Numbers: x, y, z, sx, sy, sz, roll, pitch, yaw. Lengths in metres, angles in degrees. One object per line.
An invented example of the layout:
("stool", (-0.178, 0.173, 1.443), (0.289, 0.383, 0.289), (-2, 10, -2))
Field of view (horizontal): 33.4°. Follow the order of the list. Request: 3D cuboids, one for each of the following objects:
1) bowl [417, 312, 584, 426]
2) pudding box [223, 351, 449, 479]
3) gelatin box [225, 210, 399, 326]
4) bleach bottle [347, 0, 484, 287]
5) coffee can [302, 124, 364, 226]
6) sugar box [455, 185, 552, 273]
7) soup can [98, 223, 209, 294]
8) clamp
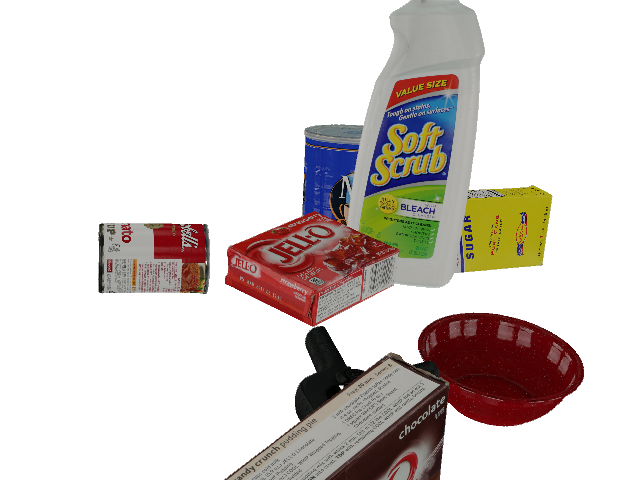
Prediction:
("bowl", (0.172, 0.133, 1.046), (0.162, 0.055, 0.162), (5, 26, -3))
("pudding box", (0.008, 0.115, 0.467), (0.039, 0.090, 0.113), (27, 43, 31))
("gelatin box", (-0.005, 0.016, 0.680), (0.073, 0.030, 0.089), (25, 31, 32))
("bleach bottle", (0.074, -0.091, 0.861), (0.103, 0.251, 0.068), (9, 21, 13))
("coffee can", (0.032, -0.043, 1.092), (0.103, 0.140, 0.103), (2, 13, -1))
("sugar box", (0.184, -0.012, 1.255), (0.176, 0.093, 0.048), (-6, 20, -26))
("soup can", (-0.160, 0.017, 1.016), (0.102, 0.068, 0.068), (1, 0, -12))
("clamp", (0.018, 0.118, 0.874), (0.120, 0.039, 0.171), (14, 18, 21))
